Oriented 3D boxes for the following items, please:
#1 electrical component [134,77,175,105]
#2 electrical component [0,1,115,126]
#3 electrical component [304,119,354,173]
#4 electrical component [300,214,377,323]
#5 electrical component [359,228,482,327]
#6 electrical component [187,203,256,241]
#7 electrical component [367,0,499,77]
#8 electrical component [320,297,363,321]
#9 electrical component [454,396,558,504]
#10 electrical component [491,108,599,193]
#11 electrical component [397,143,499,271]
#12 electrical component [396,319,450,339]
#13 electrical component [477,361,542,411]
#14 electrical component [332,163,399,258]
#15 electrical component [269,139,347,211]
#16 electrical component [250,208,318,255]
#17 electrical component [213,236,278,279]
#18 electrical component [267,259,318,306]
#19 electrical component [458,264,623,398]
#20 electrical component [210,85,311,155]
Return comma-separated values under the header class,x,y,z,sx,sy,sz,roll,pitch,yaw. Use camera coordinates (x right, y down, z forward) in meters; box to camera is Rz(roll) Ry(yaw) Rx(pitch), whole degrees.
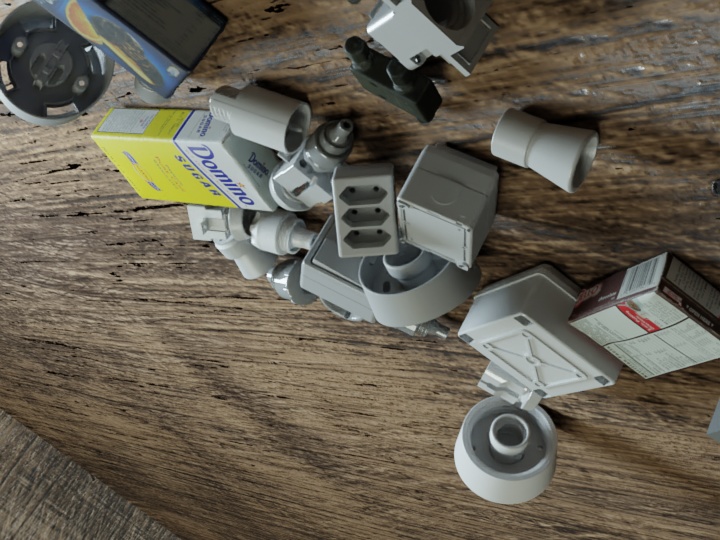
class,x,y,z,sx,sy,sz,roll,pitch,yaw
electrical component,-0.168,-0.164,0.890,0.044,0.044,0.065,32,160,-4
electrical component,-0.263,-0.173,0.913,0.099,0.099,0.064,37,161,-14
electrical component,-0.021,-0.102,0.854,0.035,0.035,0.061,34,153,-8
electrical component,0.000,0.000,0.991,0.096,0.061,0.061,27,155,7
electrical component,0.050,0.006,0.910,0.099,0.099,0.064,7,140,40
electrical component,-0.130,-0.053,1.040,0.055,0.066,0.048,5,121,21
electrical component,0.041,-0.158,0.672,0.081,0.042,0.064,39,155,-18
electrical component,-0.007,0.017,1.049,0.055,0.047,0.055,24,155,12
electrical component,0.154,0.181,1.117,0.108,0.108,0.060,22,148,16
electrical component,0.122,-0.084,0.727,0.065,0.044,0.044,25,155,22
electrical component,0.070,-0.048,0.834,0.062,0.061,0.096,24,163,13
electrical component,0.059,0.049,1.054,0.061,0.035,0.035,26,155,4
electrical component,0.151,0.097,1.017,0.057,0.058,0.078,29,155,8
electrical component,0.006,-0.054,0.866,0.047,0.076,0.065,-4,109,4
electrical component,-0.046,-0.078,0.915,0.066,0.048,0.055,38,147,-17
electrical component,-0.070,-0.035,1.024,0.062,0.043,0.043,16,152,24
electrical component,-0.116,-0.024,1.092,0.045,0.045,0.055,3,143,45
electrical component,-0.071,0.009,1.109,0.062,0.048,0.048,11,150,49
electrical component,0.160,0.055,0.929,0.109,0.056,0.109,36,155,-14
electrical component,-0.085,-0.126,0.867,0.081,0.043,0.043,21,154,19
